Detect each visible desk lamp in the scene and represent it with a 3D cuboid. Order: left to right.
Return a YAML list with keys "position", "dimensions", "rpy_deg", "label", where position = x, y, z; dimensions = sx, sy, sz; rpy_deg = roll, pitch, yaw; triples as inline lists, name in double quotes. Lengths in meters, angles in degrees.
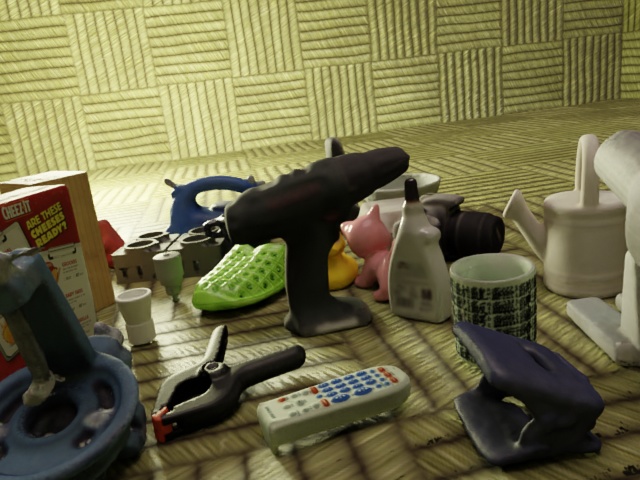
- position: [0.315, 0.010, 0.537]
  dimensions: [0.118, 0.214, 0.203]
  rpy_deg: [-7, 16, 0]
  label: "desk lamp"

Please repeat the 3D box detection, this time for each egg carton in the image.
- position: [0.125, -0.028, 1.007]
  dimensions: [0.107, 0.069, 0.150]
  rpy_deg: [-8, 16, -3]
  label: "egg carton"

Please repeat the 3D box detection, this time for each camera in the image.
- position: [0.201, -0.016, 0.877]
  dimensions: [0.136, 0.101, 0.143]
  rpy_deg: [6, 20, 38]
  label: "camera"

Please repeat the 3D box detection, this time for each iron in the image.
- position: [-0.183, -0.068, 1.141]
  dimensions: [0.258, 0.141, 0.118]
  rpy_deg: [-8, 16, -3]
  label: "iron"

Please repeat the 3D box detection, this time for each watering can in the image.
- position: [0.323, -0.033, 0.715]
  dimensions: [0.173, 0.194, 0.101]
  rpy_deg: [-7, 16, 1]
  label: "watering can"

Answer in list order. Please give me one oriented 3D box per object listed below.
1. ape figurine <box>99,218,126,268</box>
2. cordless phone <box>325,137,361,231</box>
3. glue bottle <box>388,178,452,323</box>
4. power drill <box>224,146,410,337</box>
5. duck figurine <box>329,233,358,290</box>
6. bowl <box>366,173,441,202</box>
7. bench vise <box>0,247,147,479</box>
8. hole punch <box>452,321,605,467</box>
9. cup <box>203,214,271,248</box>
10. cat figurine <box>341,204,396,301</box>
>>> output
- position: [-0.400, 0.004, 1.072]
  dimensions: [0.076, 0.092, 0.078]
  rpy_deg: [-2, 17, 18]
  label: "ape figurine"
- position: [0.029, -0.117, 1.146]
  dimensions: [0.094, 0.185, 0.147]
  rpy_deg: [-14, 17, -22]
  label: "cordless phone"
- position: [0.116, 0.011, 0.686]
  dimensions: [0.077, 0.173, 0.037]
  rpy_deg: [7, 21, 40]
  label: "glue bottle"
- position: [0.006, 0.002, 0.698]
  dimensions: [0.230, 0.208, 0.075]
  rpy_deg: [-10, 16, -10]
  label: "power drill"
- position: [0.016, 0.019, 0.859]
  dimensions: [0.077, 0.086, 0.104]
  rpy_deg: [-5, 16, 6]
  label: "duck figurine"
- position: [0.168, -0.088, 1.188]
  dimensions: [0.167, 0.075, 0.167]
  rpy_deg: [-6, 16, 2]
  label: "bowl"
- position: [-0.205, 0.099, 0.430]
  dimensions: [0.122, 0.220, 0.206]
  rpy_deg: [-13, 17, -19]
  label: "bench vise"
- position: [0.164, 0.113, 0.464]
  dimensions: [0.101, 0.091, 0.108]
  rpy_deg: [-8, 16, -4]
  label: "hole punch"
- position: [-0.133, 0.001, 0.967]
  dimensions: [0.118, 0.095, 0.091]
  rpy_deg: [-10, 16, -12]
  label: "cup"
- position: [0.080, 0.011, 0.803]
  dimensions: [0.067, 0.118, 0.127]
  rpy_deg: [-13, 17, -21]
  label: "cat figurine"
